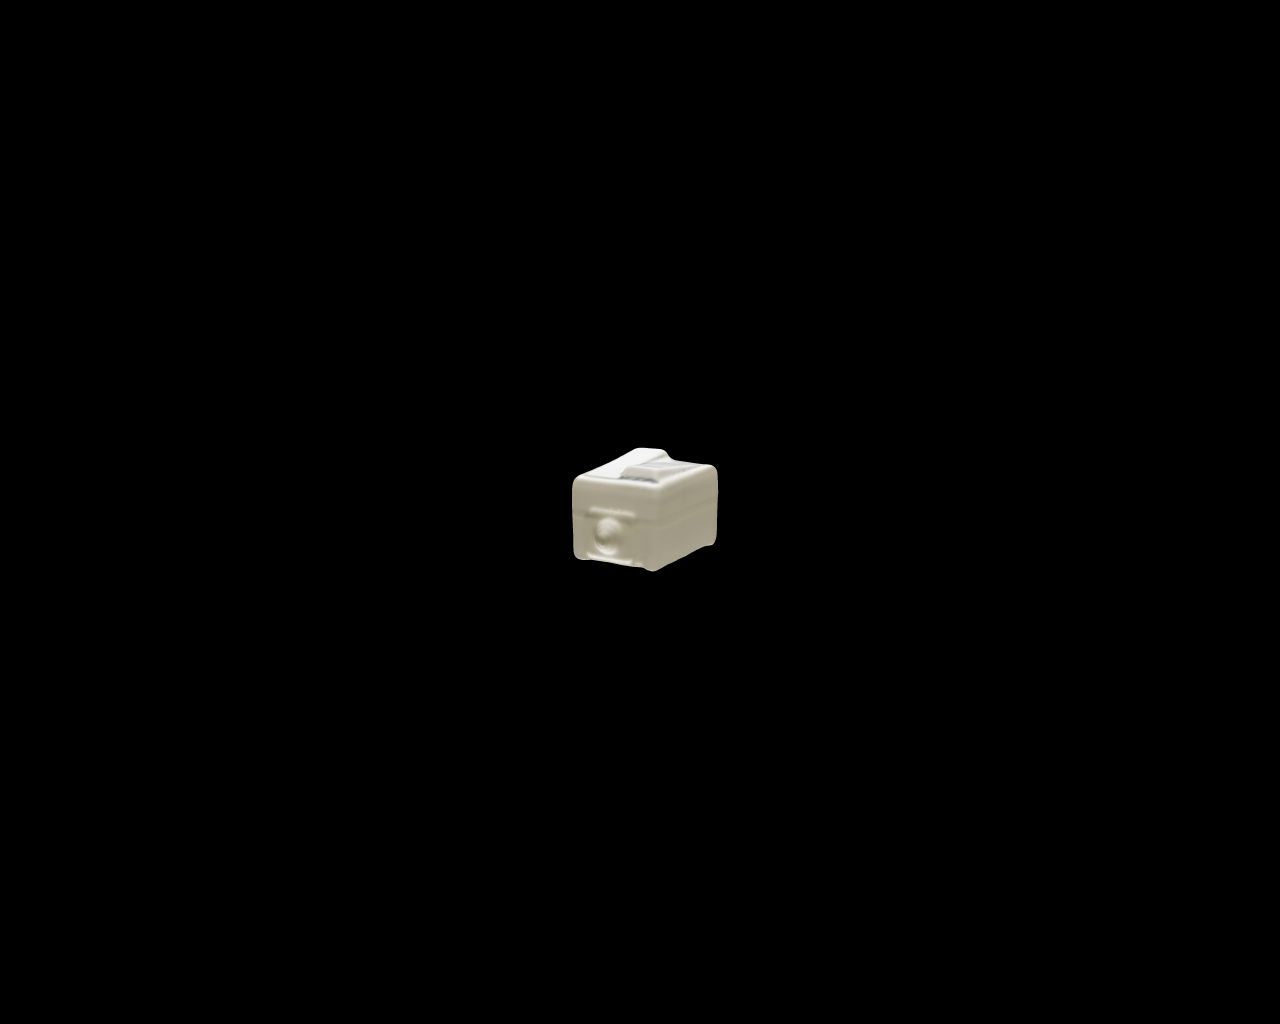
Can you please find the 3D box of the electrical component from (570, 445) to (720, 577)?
[{"bbox_3d":[0.001,-0.003,0.650,0.062,0.061,0.096,8,16,31],"label":"electrical component"}]
